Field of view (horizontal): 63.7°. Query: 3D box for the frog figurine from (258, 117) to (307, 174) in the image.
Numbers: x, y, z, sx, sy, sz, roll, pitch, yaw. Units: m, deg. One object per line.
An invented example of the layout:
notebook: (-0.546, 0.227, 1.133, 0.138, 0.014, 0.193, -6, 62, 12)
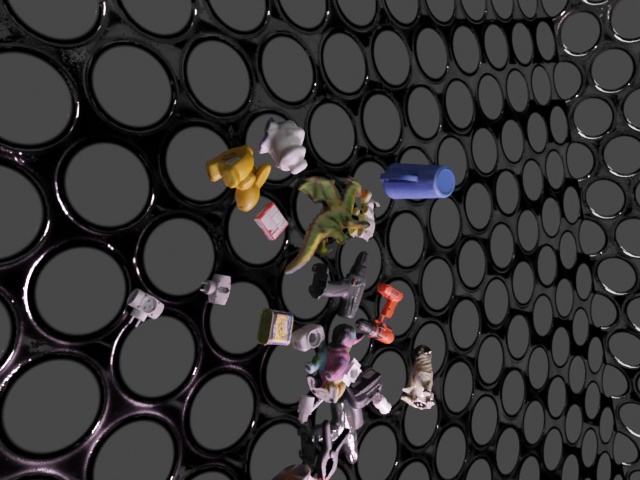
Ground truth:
frog figurine: (-0.087, -0.265, 1.486, 0.161, 0.136, 0.123, 37, -167, 17)

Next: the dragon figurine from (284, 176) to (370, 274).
dragon figurine: (0.005, -0.081, 1.619, 0.415, 0.120, 0.243, -28, -92, -35)

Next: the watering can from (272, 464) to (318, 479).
watering can: (-0.098, 0.794, 1.464, 0.352, 0.103, 0.222, -28, -75, -37)
